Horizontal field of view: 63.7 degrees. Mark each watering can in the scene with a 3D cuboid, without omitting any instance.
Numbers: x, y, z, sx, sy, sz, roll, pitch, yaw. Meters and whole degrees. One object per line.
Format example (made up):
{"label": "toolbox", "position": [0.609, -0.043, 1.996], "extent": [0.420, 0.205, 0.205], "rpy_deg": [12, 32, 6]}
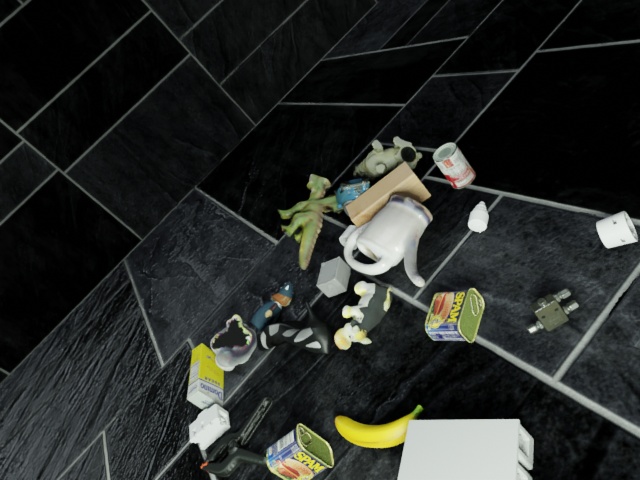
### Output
{"label": "watering can", "position": [0.188, 0.001, 1.232], "extent": [0.226, 0.102, 0.349], "rpy_deg": [-49, 28, -12]}

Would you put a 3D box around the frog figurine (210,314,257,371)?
{"label": "frog figurine", "position": [-0.240, 0.293, 1.409], "extent": [0.156, 0.122, 0.141], "rpy_deg": [114, 171, -54]}

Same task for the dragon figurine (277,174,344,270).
{"label": "dragon figurine", "position": [0.005, -0.081, 1.601], "extent": [0.242, 0.120, 0.419], "rpy_deg": [-30, 38, 6]}
